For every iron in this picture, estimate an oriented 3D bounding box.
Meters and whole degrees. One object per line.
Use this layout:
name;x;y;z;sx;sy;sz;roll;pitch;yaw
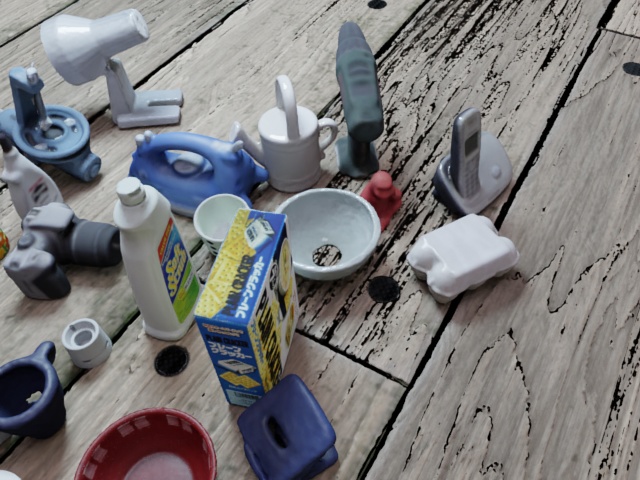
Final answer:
iron;-0.222;-0.126;0.945;0.257;0.141;0.119;11;51;12

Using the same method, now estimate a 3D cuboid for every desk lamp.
desk lamp;-0.382;-0.325;1.074;0.203;0.214;0.118;-6;50;-2

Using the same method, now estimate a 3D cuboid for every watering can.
watering can;-0.059;-0.177;0.946;0.173;0.194;0.100;-29;54;-20

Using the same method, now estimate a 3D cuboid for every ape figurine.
ape figurine;0.096;-0.070;0.915;0.078;0.092;0.076;-16;51;-10

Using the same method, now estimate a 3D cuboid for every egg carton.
egg carton;0.209;0.025;0.844;0.150;0.069;0.107;-24;53;-17

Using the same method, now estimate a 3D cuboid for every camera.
camera;-0.379;0.009;0.866;0.136;0.101;0.143;6;51;8

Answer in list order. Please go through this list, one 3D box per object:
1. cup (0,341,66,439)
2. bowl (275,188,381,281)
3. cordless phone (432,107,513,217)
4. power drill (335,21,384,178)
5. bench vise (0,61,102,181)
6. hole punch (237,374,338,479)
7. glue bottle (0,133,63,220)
cup;-0.352;0.194;0.713;0.091;0.095;0.118;7;51;9
bowl;0.008;0.003;0.869;0.167;0.075;0.167;-1;50;2
cordless phone;0.250;-0.141;0.906;0.094;0.185;0.148;34;59;27
power drill;0.062;-0.221;0.968;0.075;0.209;0.229;-7;50;-2
bench vise;-0.495;-0.200;0.970;0.207;0.220;0.121;4;50;7
hole punch;-0.040;0.230;0.670;0.101;0.091;0.108;-27;54;-18
glue bottle;-0.472;-0.099;0.915;0.037;0.173;0.078;10;51;12
